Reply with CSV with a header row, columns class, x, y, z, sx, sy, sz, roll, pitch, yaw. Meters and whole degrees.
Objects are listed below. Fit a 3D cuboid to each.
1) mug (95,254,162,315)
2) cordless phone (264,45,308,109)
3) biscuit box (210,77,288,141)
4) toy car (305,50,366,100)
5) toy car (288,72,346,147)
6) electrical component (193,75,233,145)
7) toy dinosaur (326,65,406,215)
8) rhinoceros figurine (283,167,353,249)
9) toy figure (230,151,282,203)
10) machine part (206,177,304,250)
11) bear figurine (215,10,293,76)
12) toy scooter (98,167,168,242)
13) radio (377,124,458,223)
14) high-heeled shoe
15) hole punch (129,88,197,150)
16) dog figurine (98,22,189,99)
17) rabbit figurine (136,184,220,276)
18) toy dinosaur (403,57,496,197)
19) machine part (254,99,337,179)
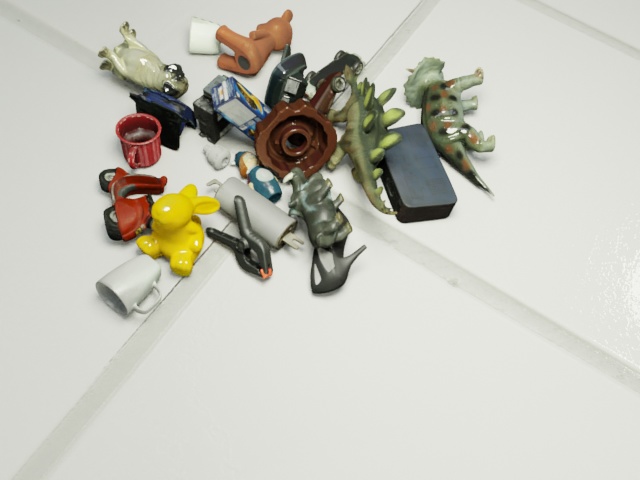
class,x,y,z,sx,sy,sz,roll,pitch,yaw
mug,-0.344,0.083,1.010,0.110,0.080,0.107,30,53,14
cordless phone,-0.075,-0.415,1.286,0.089,0.146,0.184,10,63,-11
biscuit box,-0.150,-0.270,1.171,0.059,0.202,0.063,-25,63,20
toy car,0.034,-0.414,1.358,0.074,0.056,0.202,37,61,19
toy car,-0.007,-0.302,1.246,0.053,0.089,0.202,37,79,-26
electrical component,-0.227,-0.301,1.210,0.058,0.134,0.115,30,60,10
toy dinosaur,0.097,-0.221,1.167,0.105,0.198,0.471,8,57,-25
rhinoceros figurine,-0.009,-0.068,1.077,0.112,0.073,0.190,-31,61,14
toy figure,-0.139,-0.146,1.183,0.064,0.058,0.154,-3,51,-55
machine part,-0.134,-0.057,1.120,0.243,0.079,0.079,35,62,12
bear figurine,-0.155,-0.501,1.342,0.132,0.120,0.196,25,59,10
toy scooter,-0.375,-0.081,1.101,0.135,0.075,0.184,-11,58,-16
radio,0.210,-0.152,1.229,0.131,0.073,0.230,-11,62,-13
high-heeled shoe,-0.002,-0.003,1.131,0.145,0.086,0.249,-39,52,5
hole punch,-0.340,-0.281,1.197,0.142,0.115,0.092,27,53,6
dog figurine,-0.397,-0.385,1.248,0.190,0.172,0.121,38,92,-14
rabbit figurine,-0.267,-0.032,1.032,0.122,0.173,0.162,35,66,15
toy dinosaur,0.306,-0.290,1.300,0.192,0.131,0.405,-4,65,3
machine part,-0.054,-0.215,1.159,0.179,0.179,0.056,-7,37,-12
